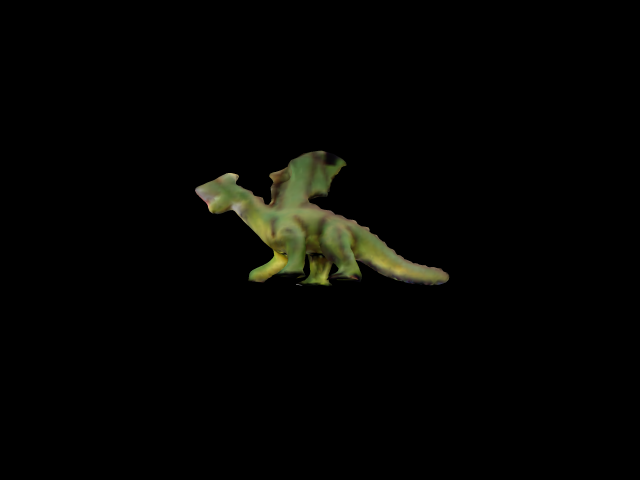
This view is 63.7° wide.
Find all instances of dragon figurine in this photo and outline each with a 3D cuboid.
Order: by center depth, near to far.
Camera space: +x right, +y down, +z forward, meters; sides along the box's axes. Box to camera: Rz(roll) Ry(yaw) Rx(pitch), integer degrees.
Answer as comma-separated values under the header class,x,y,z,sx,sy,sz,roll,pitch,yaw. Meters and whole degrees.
class,x,y,z,sx,sy,sz,roll,pitch,yaw
dragon figurine,0.003,-0.043,0.850,0.410,0.246,0.120,2,-19,-7
